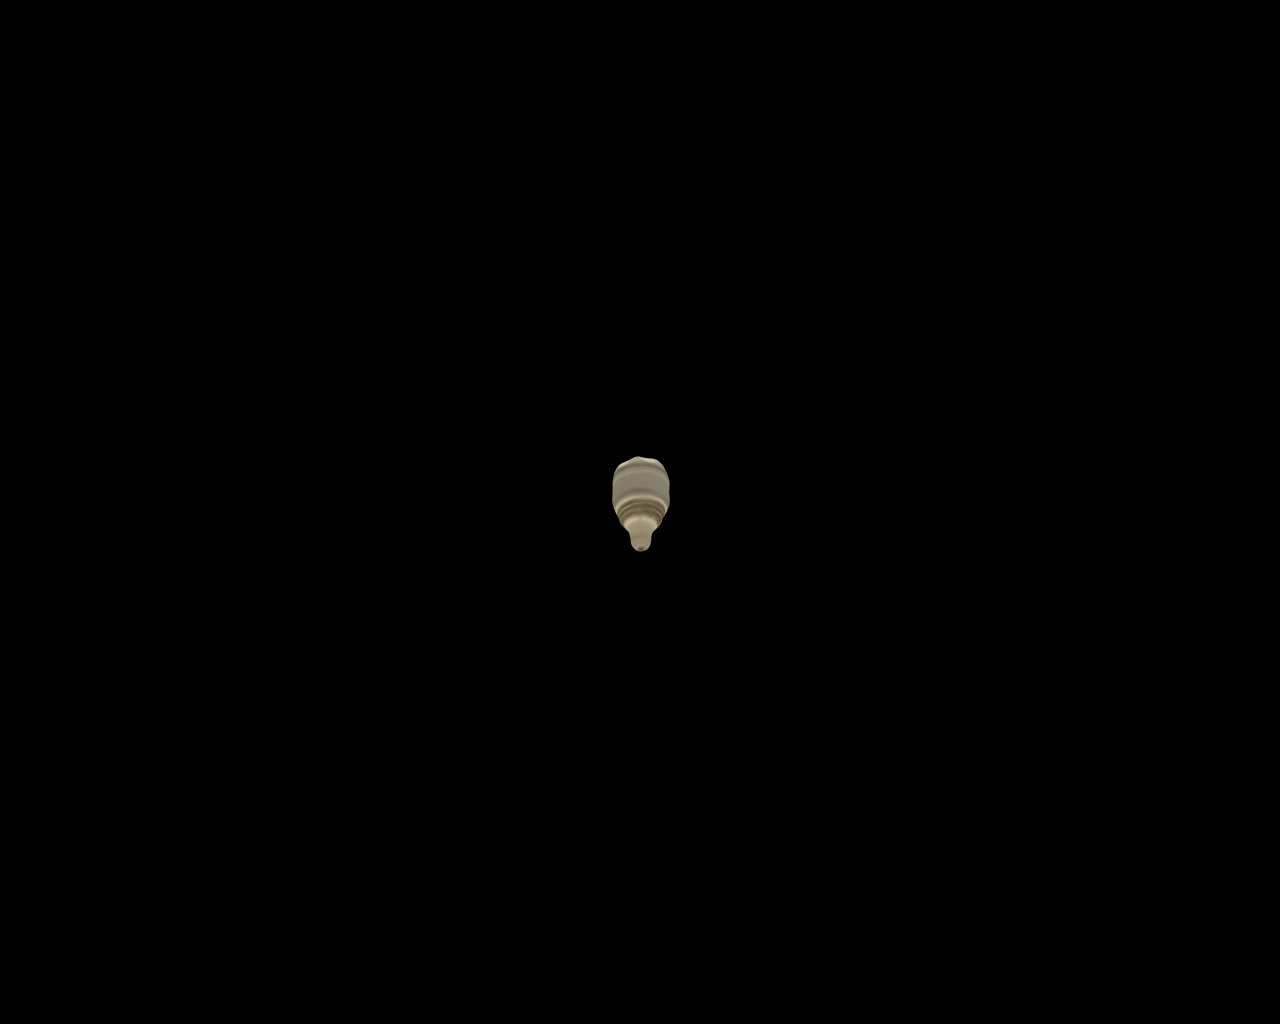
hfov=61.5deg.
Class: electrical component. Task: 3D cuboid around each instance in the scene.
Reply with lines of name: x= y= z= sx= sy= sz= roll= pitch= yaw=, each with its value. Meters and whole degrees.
electrical component: x=0.001 y=-0.003 z=0.650 sx=0.035 sy=0.061 sz=0.035 roll=0 pitch=-36 yaw=0
